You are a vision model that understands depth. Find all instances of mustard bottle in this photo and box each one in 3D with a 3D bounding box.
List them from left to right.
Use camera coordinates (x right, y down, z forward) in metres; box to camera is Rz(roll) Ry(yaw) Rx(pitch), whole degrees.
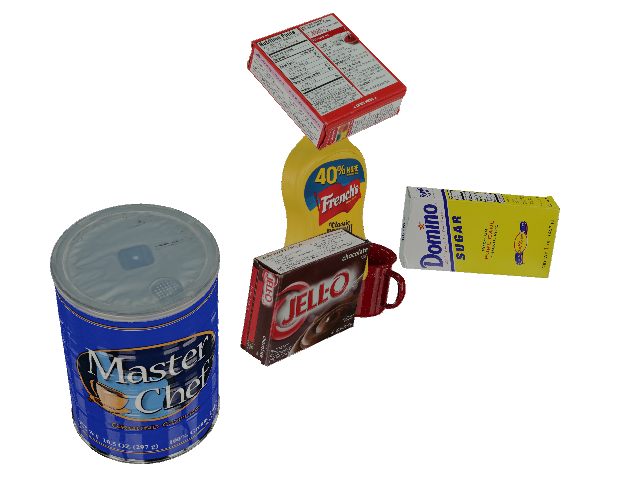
[{"bbox_3d":[0.005,-0.046,1.092,0.096,0.192,0.058,-11,18,-35],"label":"mustard bottle"}]

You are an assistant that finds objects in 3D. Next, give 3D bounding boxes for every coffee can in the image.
[{"bbox_3d":[-0.117,0.062,0.696,0.103,0.140,0.103,2,41,-2],"label":"coffee can"}]

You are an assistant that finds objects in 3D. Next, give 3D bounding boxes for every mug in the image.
[{"bbox_3d":[0.065,0.058,1.478,0.117,0.081,0.093,18,24,27],"label":"mug"}]

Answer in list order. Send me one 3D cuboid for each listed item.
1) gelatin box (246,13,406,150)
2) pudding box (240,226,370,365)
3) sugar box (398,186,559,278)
[{"bbox_3d":[0.003,-0.112,0.741,0.073,0.089,0.030,-27,-26,-29],"label":"gelatin box"},{"bbox_3d":[-0.012,0.045,0.906,0.039,0.090,0.113,31,35,31],"label":"pudding box"},{"bbox_3d":[0.185,-0.009,1.256,0.176,0.093,0.048,2,22,-3],"label":"sugar box"}]
